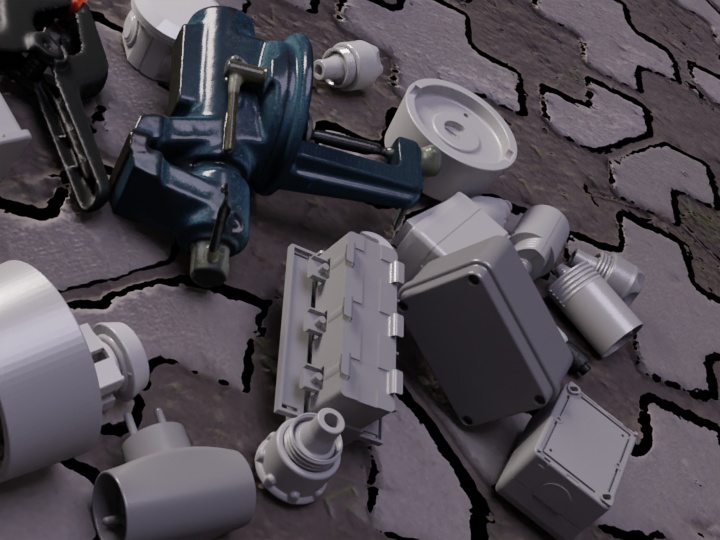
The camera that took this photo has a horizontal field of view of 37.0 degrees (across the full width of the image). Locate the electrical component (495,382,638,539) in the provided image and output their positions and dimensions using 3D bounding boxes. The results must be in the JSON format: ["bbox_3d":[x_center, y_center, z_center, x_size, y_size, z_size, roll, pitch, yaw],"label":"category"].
[{"bbox_3d":[0.141,0.129,0.735,0.062,0.061,0.096,38,39,3],"label":"electrical component"}]

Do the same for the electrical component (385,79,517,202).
[{"bbox_3d":[0.072,-0.104,0.917,0.108,0.060,0.108,20,42,-19],"label":"electrical component"}]

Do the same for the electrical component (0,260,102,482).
[{"bbox_3d":[-0.186,0.055,0.542,0.060,0.108,0.108,-23,66,-40],"label":"electrical component"}]

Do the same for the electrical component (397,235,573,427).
[{"bbox_3d":[0.086,0.043,0.741,0.113,0.078,0.057,60,35,-11],"label":"electrical component"}]

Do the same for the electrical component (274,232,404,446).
[{"bbox_3d":[-0.009,0.042,0.691,0.079,0.063,0.121,23,52,-28],"label":"electrical component"}]

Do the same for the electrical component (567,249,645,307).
[{"bbox_3d":[0.208,0.005,0.920,0.062,0.043,0.043,31,40,-4],"label":"electrical component"}]

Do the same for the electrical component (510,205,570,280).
[{"bbox_3d":[0.143,-0.017,0.895,0.043,0.043,0.081,37,39,1],"label":"electrical component"}]

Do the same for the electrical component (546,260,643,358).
[{"bbox_3d":[0.189,0.028,0.884,0.043,0.043,0.081,-18,63,-45],"label":"electrical component"}]

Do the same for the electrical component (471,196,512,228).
[{"bbox_3d":[0.102,-0.042,0.893,0.040,0.040,0.078,47,40,13],"label":"electrical component"}]

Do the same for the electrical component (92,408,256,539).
[{"bbox_3d":[-0.107,0.110,0.589,0.077,0.044,0.079,-3,53,-38],"label":"electrical component"}]

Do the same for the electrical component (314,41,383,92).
[{"bbox_3d":[-0.014,-0.178,0.943,0.062,0.043,0.043,-17,62,-42],"label":"electrical component"}]

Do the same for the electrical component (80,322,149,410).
[{"bbox_3d":[-0.154,0.058,0.608,0.055,0.048,0.066,-22,66,-38],"label":"electrical component"}]

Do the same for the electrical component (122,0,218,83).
[{"bbox_3d":[-0.147,-0.189,0.852,0.080,0.051,0.080,20,42,-19],"label":"electrical component"}]

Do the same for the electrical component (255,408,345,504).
[{"bbox_3d":[-0.030,0.105,0.635,0.048,0.062,0.048,20,42,-19],"label":"electrical component"}]

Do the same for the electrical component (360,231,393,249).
[{"bbox_3d":[0.000,0.000,0.773,0.040,0.046,0.040,20,42,-19],"label":"electrical component"}]

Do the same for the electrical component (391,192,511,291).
[{"bbox_3d":[0.064,-0.015,0.822,0.061,0.061,0.096,43,40,8],"label":"electrical component"}]

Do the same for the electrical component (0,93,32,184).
[{"bbox_3d":[-0.252,-0.066,0.619,0.100,0.100,0.048,-23,80,-47],"label":"electrical component"}]

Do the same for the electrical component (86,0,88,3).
[{"bbox_3d":[-0.239,-0.234,0.838,0.043,0.043,0.062,-9,55,-41],"label":"electrical component"}]
